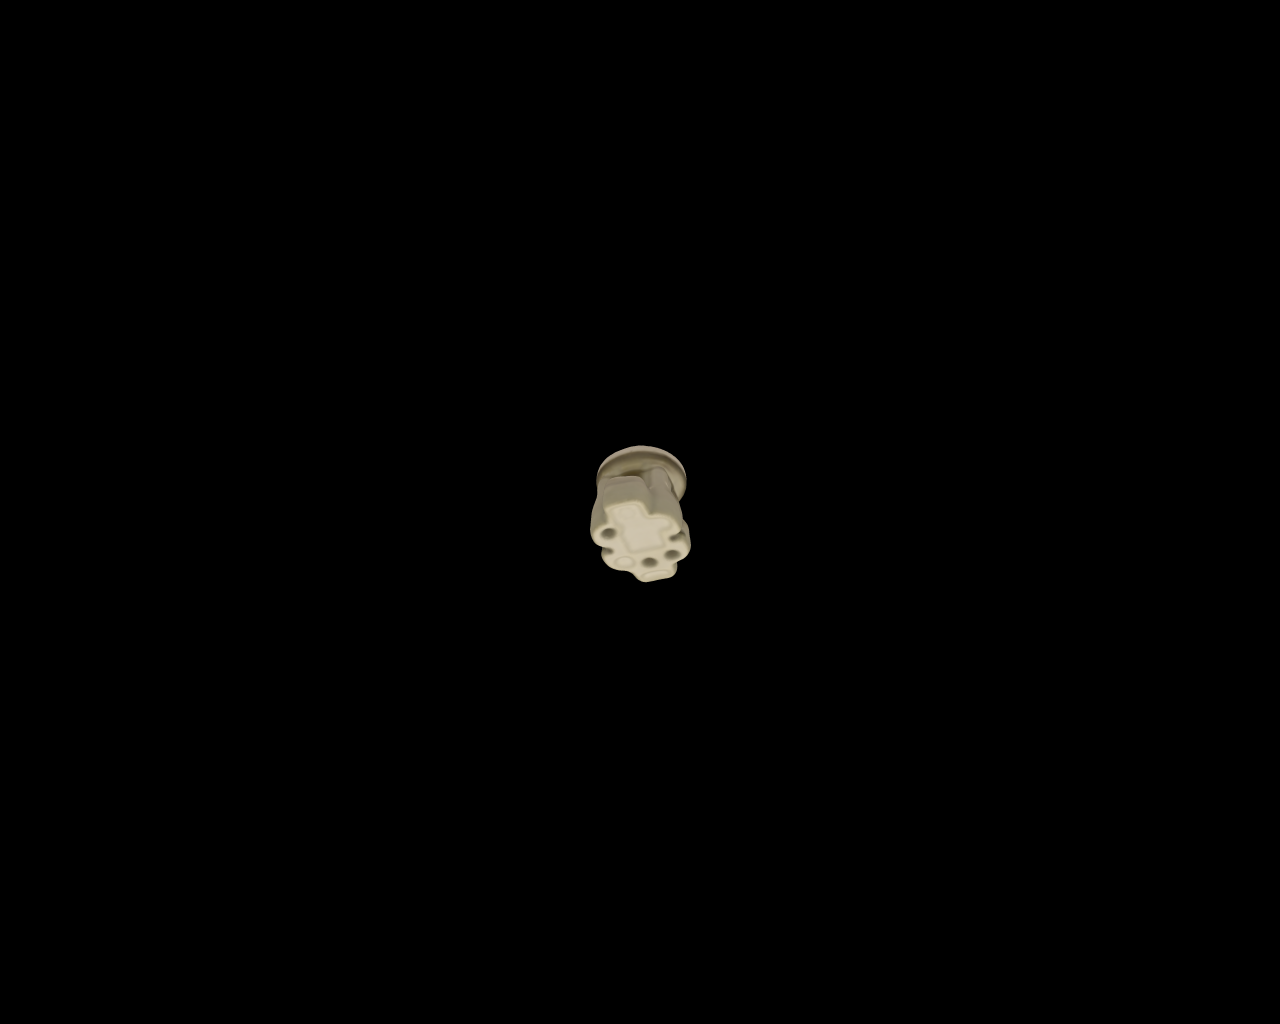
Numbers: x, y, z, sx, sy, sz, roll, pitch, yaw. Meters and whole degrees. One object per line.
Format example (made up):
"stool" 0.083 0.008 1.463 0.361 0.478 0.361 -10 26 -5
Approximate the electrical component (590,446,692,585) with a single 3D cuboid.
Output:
"electrical component" 0.001 -0.003 0.650 0.058 0.057 0.078 -11 -43 12
